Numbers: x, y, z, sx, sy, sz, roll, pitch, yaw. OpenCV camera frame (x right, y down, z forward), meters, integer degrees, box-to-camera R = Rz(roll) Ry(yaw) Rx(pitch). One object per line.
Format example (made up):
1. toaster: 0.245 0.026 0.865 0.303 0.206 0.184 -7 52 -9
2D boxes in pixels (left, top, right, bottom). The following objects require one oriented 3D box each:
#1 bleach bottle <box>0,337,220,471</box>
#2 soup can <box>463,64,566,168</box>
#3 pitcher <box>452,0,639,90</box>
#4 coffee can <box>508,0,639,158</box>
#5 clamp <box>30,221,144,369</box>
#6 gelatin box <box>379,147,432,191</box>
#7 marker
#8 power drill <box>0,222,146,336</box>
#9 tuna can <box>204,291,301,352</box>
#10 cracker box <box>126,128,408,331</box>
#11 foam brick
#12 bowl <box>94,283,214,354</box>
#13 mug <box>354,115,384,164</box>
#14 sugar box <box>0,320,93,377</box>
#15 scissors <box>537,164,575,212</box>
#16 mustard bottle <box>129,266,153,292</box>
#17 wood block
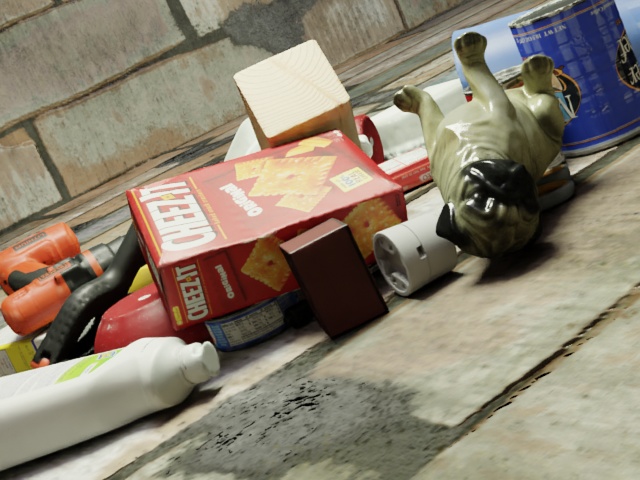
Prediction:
1. bleach bottle: -0.199 0.131 0.852 0.251 0.068 0.102 -18 15 19
2. soup can: 0.188 -0.110 1.026 0.068 0.102 0.068 -23 12 5
3. pitcher: 0.290 -0.230 1.284 0.243 0.149 0.144 -16 -14 20
4. coffee can: 0.256 -0.165 1.040 0.103 0.140 0.103 -23 12 5
5. clamp: -0.206 0.054 1.063 0.036 0.165 0.209 25 46 24
6. gelatin box: 0.099 -0.078 1.243 0.073 0.030 0.089 -23 12 -3
7. marker: 0.017 0.041 0.913 0.120 0.020 0.020 -31 14 -29
8. power drill: -0.284 0.029 1.200 0.184 0.057 0.188 -29 21 -20
9. tuna can: -0.058 0.063 0.929 0.086 0.034 0.086 -23 12 5
10. cracker box: -0.050 -0.019 0.935 0.213 0.072 0.164 -18 29 -12
11. foam brick: 0.010 0.029 0.841 0.051 0.078 0.053 -28 12 -7
12. bowl: -0.152 0.076 1.009 0.162 0.055 0.162 -24 12 5
13. mug: 0.038 -0.112 1.401 0.082 0.093 0.117 -14 -21 21
14. sugar box: -0.294 0.110 1.163 0.177 0.048 0.093 -12 17 32
15. scissors: 0.138 -0.017 0.936 0.201 0.016 0.096 -26 12 -8
16. mustard bottle: -0.236 0.057 1.248 0.191 0.058 0.096 -26 16 -4
17. wood block: -0.010 -0.095 1.102 0.090 0.091 0.206 -25 -32 -4
